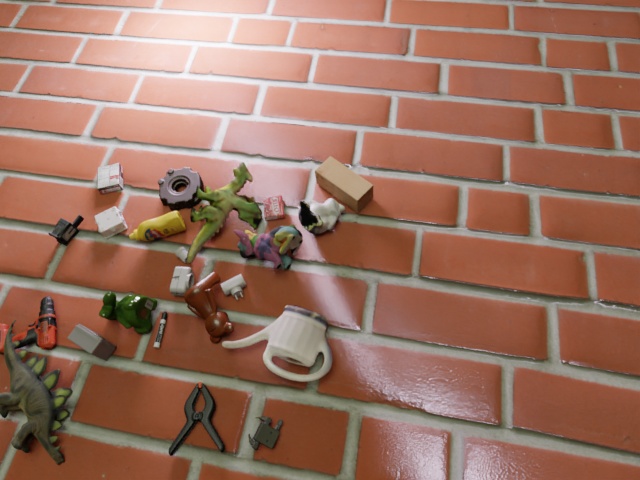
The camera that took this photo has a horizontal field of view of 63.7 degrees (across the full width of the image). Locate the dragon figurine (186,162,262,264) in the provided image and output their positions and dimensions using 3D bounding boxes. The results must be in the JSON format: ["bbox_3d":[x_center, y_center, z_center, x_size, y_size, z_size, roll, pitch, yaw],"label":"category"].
[{"bbox_3d":[-0.333,-0.096,1.868,0.243,0.120,0.417,6,69,-1],"label":"dragon figurine"}]

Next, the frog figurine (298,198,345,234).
[{"bbox_3d":[0.006,-0.093,1.846,0.139,0.120,0.161,33,32,29],"label":"frog figurine"}]

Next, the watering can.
[{"bbox_3d":[-0.115,0.303,1.609,0.349,0.102,0.229,18,63,14],"label":"watering can"}]
